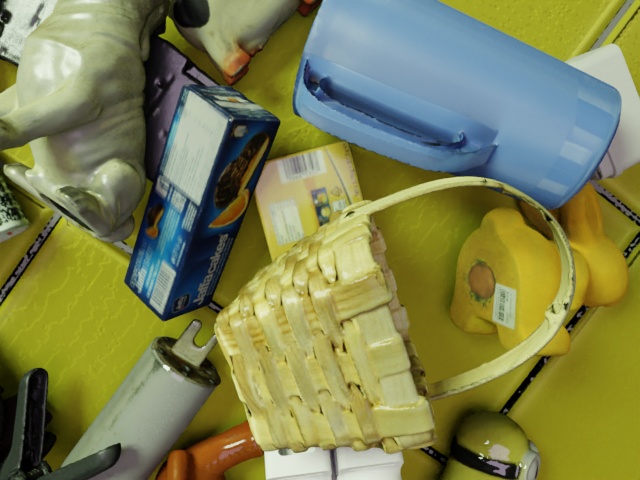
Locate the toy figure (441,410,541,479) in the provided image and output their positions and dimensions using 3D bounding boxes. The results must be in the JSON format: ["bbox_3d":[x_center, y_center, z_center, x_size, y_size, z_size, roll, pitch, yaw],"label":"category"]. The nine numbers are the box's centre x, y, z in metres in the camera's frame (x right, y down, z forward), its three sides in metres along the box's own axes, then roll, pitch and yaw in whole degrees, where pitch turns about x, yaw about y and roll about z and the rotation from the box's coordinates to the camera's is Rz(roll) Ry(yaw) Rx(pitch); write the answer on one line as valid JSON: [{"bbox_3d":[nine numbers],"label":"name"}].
[{"bbox_3d":[0.158,0.266,0.557,0.089,0.082,0.180,27,97,-10],"label":"toy figure"}]

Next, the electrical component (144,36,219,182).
[{"bbox_3d":[-0.156,-0.123,0.487,0.134,0.058,0.115,36,92,-8],"label":"electrical component"}]

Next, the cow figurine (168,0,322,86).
[{"bbox_3d":[-0.053,-0.247,0.468,0.195,0.085,0.127,-45,105,3],"label":"cow figurine"}]

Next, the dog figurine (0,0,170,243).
[{"bbox_3d":[-0.160,-0.112,0.421,0.121,0.172,0.190,24,67,28],"label":"dog figurine"}]

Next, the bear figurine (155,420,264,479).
[{"bbox_3d":[-0.100,0.258,0.469,0.132,0.196,0.120,-11,98,-9],"label":"bear figurine"}]

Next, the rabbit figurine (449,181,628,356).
[{"bbox_3d":[0.225,0.024,0.528,0.173,0.122,0.162,0,89,-19],"label":"rabbit figurine"}]

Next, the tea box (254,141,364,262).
[{"bbox_3d":[-0.001,-0.002,0.511,0.098,0.068,0.169,-13,100,-2],"label":"tea box"}]

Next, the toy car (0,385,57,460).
[{"bbox_3d":[-0.350,0.222,0.516,0.202,0.053,0.089,-42,104,-8],"label":"toy car"}]

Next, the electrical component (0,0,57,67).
[{"bbox_3d":[-0.235,-0.197,0.475,0.075,0.048,0.119,32,96,-9],"label":"electrical component"}]

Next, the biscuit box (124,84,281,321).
[{"bbox_3d":[-0.105,-0.027,0.463,0.059,0.063,0.202,38,119,23],"label":"biscuit box"}]

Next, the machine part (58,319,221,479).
[{"bbox_3d":[-0.175,0.181,0.517,0.079,0.079,0.243,36,93,-9],"label":"machine part"}]

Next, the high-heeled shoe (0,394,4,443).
[{"bbox_3d":[-0.360,0.110,0.474,0.145,0.086,0.248,3,100,37],"label":"high-heeled shoe"}]
